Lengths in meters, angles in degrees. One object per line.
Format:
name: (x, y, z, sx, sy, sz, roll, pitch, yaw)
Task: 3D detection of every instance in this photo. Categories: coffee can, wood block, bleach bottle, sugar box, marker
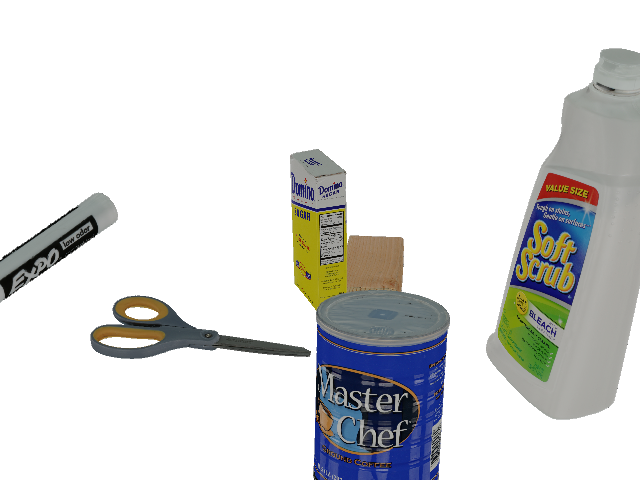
coffee can: (0.046, 0.121, 0.838, 0.103, 0.140, 0.103, 1, 17, -1)
wood block: (0.078, 0.071, 1.644, 0.091, 0.090, 0.206, 3, 22, 6)
bleach bottle: (0.172, -0.007, 0.709, 0.068, 0.251, 0.103, -11, 33, -22)
sugar box: (-0.003, -0.012, 1.284, 0.048, 0.176, 0.093, -12, 25, -17)
marker: (-0.150, 0.013, 0.534, 0.020, 0.020, 0.120, 0, 31, 43)

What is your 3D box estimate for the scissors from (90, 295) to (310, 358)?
scissors: (-0.115, 0.083, 1.012, 0.201, 0.016, 0.096, -1, 32, -9)
